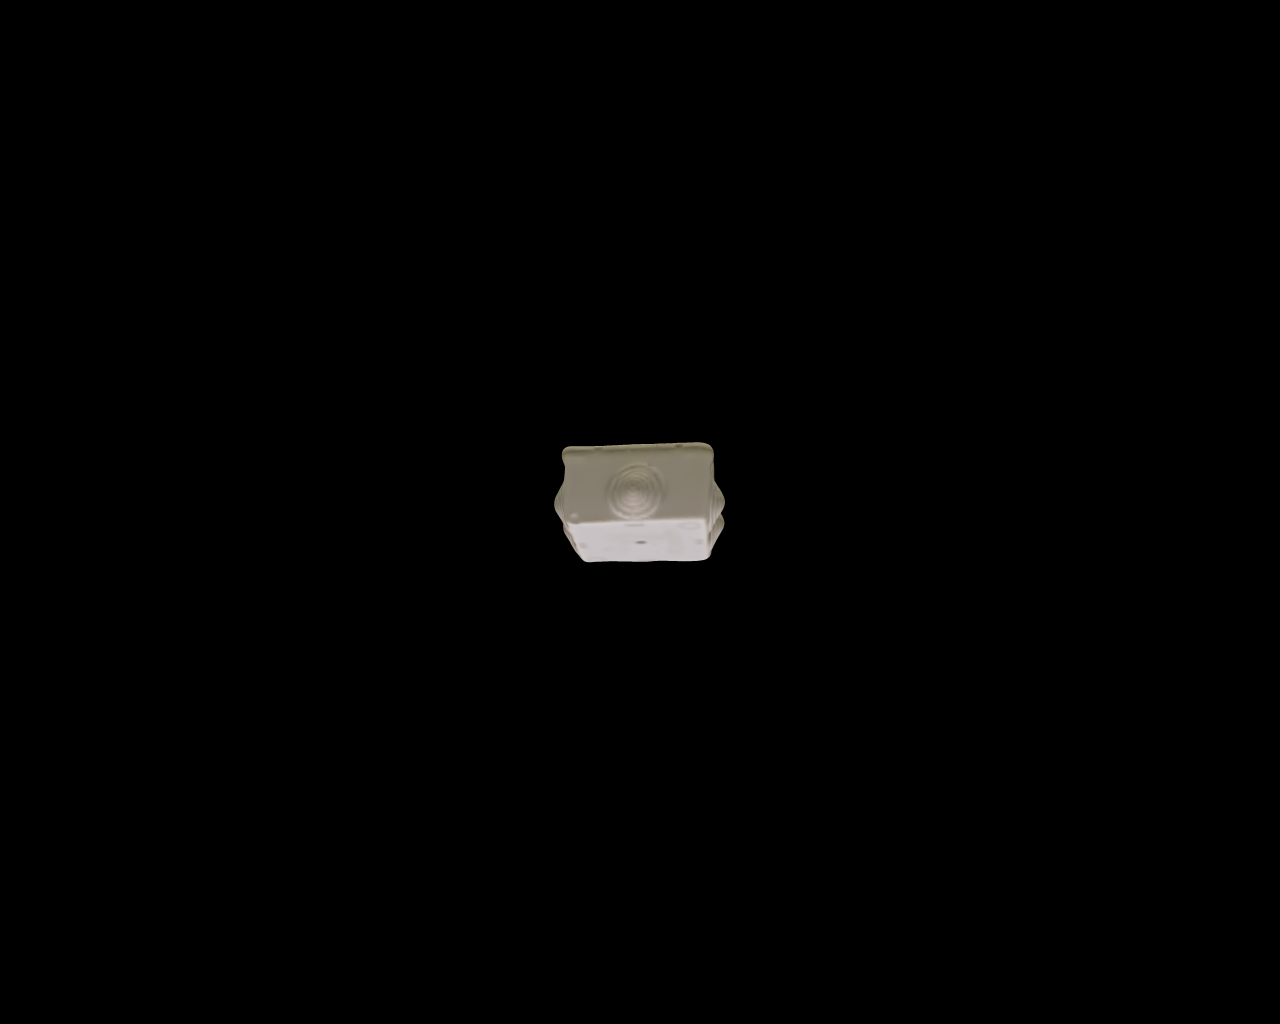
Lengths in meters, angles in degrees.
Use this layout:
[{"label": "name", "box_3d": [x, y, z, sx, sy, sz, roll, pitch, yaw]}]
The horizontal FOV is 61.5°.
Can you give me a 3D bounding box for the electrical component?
[{"label": "electrical component", "box_3d": [0.001, -0.003, 0.650, 0.100, 0.048, 0.099, -1, -19, 3]}]
